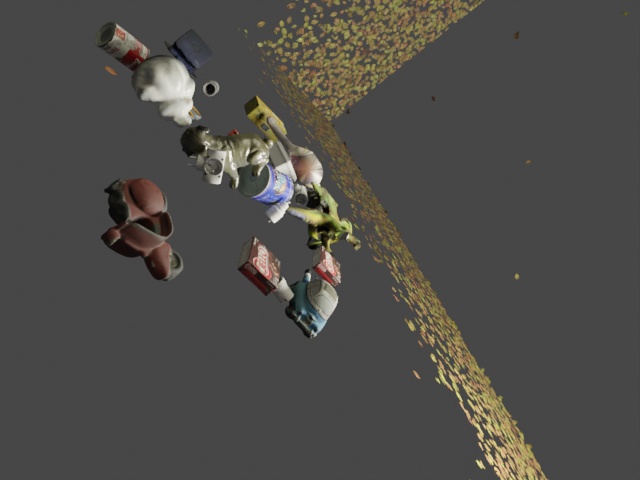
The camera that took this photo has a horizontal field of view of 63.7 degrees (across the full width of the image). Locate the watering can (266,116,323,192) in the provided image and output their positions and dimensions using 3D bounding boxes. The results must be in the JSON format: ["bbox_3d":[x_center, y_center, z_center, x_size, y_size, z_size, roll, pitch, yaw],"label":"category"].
[{"bbox_3d":[-0.091,-0.304,1.880,0.345,0.104,0.225,56,-5,-12],"label":"watering can"}]

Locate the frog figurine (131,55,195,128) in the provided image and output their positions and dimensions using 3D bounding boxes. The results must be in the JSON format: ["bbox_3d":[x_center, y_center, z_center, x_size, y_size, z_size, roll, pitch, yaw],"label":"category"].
[{"bbox_3d":[-0.356,-0.341,1.194,0.138,0.120,0.161,-12,71,-39],"label":"frog figurine"}]

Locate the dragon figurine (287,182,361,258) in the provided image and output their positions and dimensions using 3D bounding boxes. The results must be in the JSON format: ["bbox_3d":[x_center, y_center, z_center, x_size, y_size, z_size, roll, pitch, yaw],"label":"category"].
[{"bbox_3d":[0.005,-0.082,1.635,0.404,0.121,0.248,41,24,-45],"label":"dragon figurine"}]
